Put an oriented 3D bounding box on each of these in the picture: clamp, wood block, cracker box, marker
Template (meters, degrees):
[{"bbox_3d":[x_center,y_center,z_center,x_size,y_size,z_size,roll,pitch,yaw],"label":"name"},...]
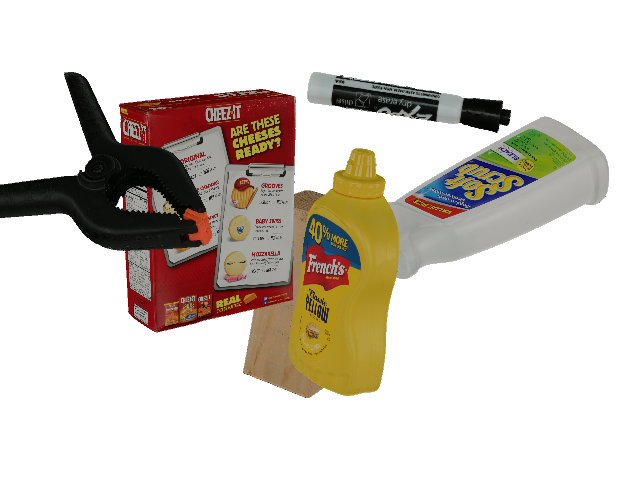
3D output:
[{"bbox_3d":[-0.169,-0.054,0.837,0.210,0.164,0.036,18,-31,18],"label":"clamp"},{"bbox_3d":[-0.014,0.058,1.206,0.090,0.206,0.090,18,18,22],"label":"wood block"},{"bbox_3d":[-0.109,-0.033,1.045,0.163,0.214,0.072,-12,20,-35],"label":"cracker box"},{"bbox_3d":[0.053,-0.082,0.636,0.121,0.020,0.020,10,2,10],"label":"marker"}]

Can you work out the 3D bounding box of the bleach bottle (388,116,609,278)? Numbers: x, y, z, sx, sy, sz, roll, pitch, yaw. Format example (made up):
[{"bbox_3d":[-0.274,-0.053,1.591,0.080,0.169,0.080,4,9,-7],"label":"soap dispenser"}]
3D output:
[{"bbox_3d":[0.141,-0.027,0.994,0.250,0.068,0.103,-28,45,-18],"label":"bleach bottle"}]

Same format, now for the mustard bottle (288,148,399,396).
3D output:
[{"bbox_3d":[0.022,0.021,0.858,0.058,0.192,0.096,-3,20,-33],"label":"mustard bottle"}]
